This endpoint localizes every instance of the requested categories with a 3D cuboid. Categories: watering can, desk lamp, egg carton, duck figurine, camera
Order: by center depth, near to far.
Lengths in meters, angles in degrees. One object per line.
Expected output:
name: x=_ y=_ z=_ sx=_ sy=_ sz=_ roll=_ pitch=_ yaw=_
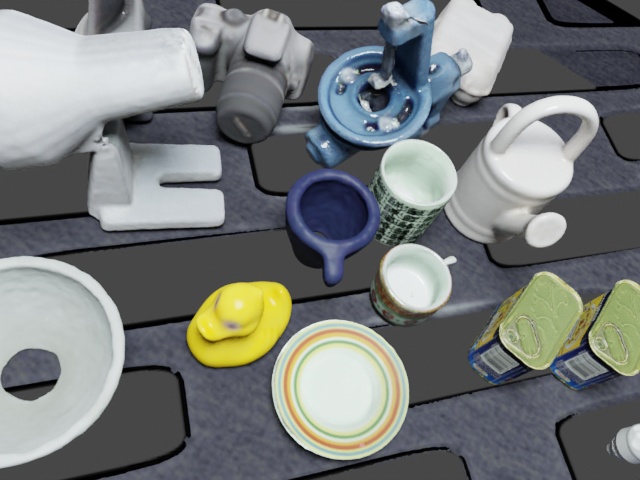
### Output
desk lamp: x=-0.183 y=-0.102 z=0.507 sx=0.203 sy=0.213 sz=0.118 roll=-3 pitch=64 yaw=-15
duck figurine: x=-0.070 y=0.066 z=0.523 sx=0.105 sy=0.086 sz=0.077 roll=-27 pitch=73 yaw=-24
watering can: x=0.216 y=-0.074 z=0.602 sx=0.101 sy=0.194 sz=0.172 roll=-16 pitch=68 yaw=-20
camera: x=-0.085 y=-0.187 z=0.639 sx=0.143 sy=0.100 sz=0.137 roll=15 pitch=61 yaw=-6
egg carton: x=0.191 y=-0.252 z=0.757 sx=0.107 sy=0.069 sz=0.150 roll=27 pitch=61 yaw=1

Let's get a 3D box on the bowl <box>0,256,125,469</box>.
bowl: x=-0.243 y=0.102 z=0.468 sx=0.167 sy=0.074 sz=0.167 roll=6 pitch=63 yaw=-11

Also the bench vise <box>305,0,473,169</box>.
bench vise: x=0.083 y=-0.185 z=0.611 sx=0.121 sy=0.219 sz=0.208 roll=39 pitch=62 yaw=8

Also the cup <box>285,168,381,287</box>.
cup: x=0.005 y=0.002 z=0.568 sx=0.092 sy=0.095 sz=0.117 roll=4 pitch=63 yaw=-11

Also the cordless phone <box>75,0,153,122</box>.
cordless phone: x=-0.216 y=-0.218 z=0.574 sx=0.094 sy=0.185 sz=0.147 roll=-4 pitch=65 yaw=-15
